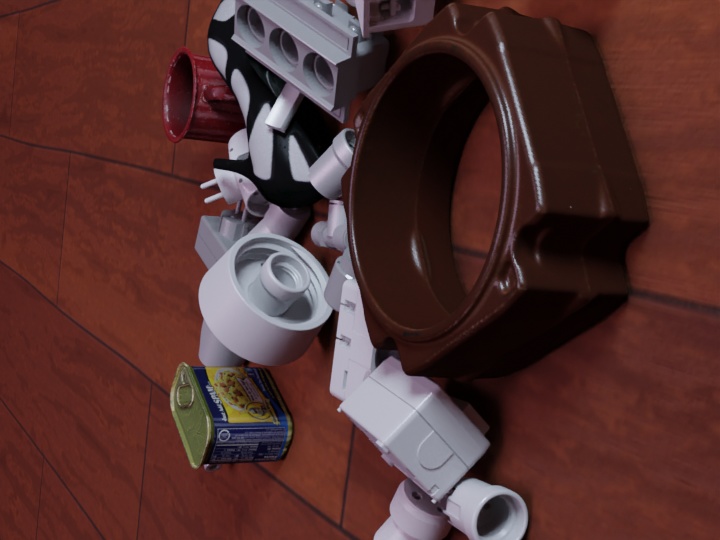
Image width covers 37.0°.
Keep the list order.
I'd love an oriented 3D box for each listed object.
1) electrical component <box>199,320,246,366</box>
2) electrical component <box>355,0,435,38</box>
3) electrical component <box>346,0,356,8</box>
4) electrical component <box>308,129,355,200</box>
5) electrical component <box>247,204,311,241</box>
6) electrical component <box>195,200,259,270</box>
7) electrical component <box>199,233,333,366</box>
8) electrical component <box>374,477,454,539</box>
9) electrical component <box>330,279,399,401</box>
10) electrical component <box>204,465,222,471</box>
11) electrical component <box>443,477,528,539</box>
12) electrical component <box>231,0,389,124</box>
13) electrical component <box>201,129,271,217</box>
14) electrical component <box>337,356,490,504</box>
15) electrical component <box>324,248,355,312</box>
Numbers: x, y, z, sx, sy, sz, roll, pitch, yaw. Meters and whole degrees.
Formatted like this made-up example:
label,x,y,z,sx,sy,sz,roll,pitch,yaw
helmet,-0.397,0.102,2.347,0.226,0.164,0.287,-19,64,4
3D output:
label,x,y,z,sx,sy,sz,roll,pitch,yaw
electrical component,-0.134,0.047,1.062,0.079,0.043,0.077,58,135,46
electrical component,0.016,-0.277,0.770,0.105,0.060,0.186,91,169,-66
electrical component,0.013,-0.218,0.828,0.062,0.043,0.043,44,125,52
electrical component,-0.014,-0.083,0.853,0.046,0.040,0.040,-41,50,28
electrical component,-0.072,-0.038,0.965,0.065,0.044,0.044,-54,42,37
electrical component,-0.120,-0.034,1.041,0.083,0.047,0.075,48,129,52
electrical component,-0.073,0.018,0.897,0.060,0.108,0.108,-49,46,40
electrical component,0.039,0.174,0.740,0.045,0.045,0.055,57,134,47
electrical component,0.017,0.056,0.786,0.056,0.050,0.089,19,104,60
electrical component,-0.155,0.173,1.088,0.043,0.043,0.062,-59,41,40
electrical component,0.078,0.153,0.680,0.046,0.040,0.040,-170,84,-67
electrical component,-0.039,-0.183,0.854,0.121,0.063,0.078,39,142,28
electrical component,-0.111,-0.085,1.006,0.043,0.079,0.077,65,-176,-54
electrical component,0.035,0.100,0.719,0.061,0.061,0.096,-44,22,-9
electrical component,0.000,0.000,0.832,0.040,0.040,0.078,58,135,46
